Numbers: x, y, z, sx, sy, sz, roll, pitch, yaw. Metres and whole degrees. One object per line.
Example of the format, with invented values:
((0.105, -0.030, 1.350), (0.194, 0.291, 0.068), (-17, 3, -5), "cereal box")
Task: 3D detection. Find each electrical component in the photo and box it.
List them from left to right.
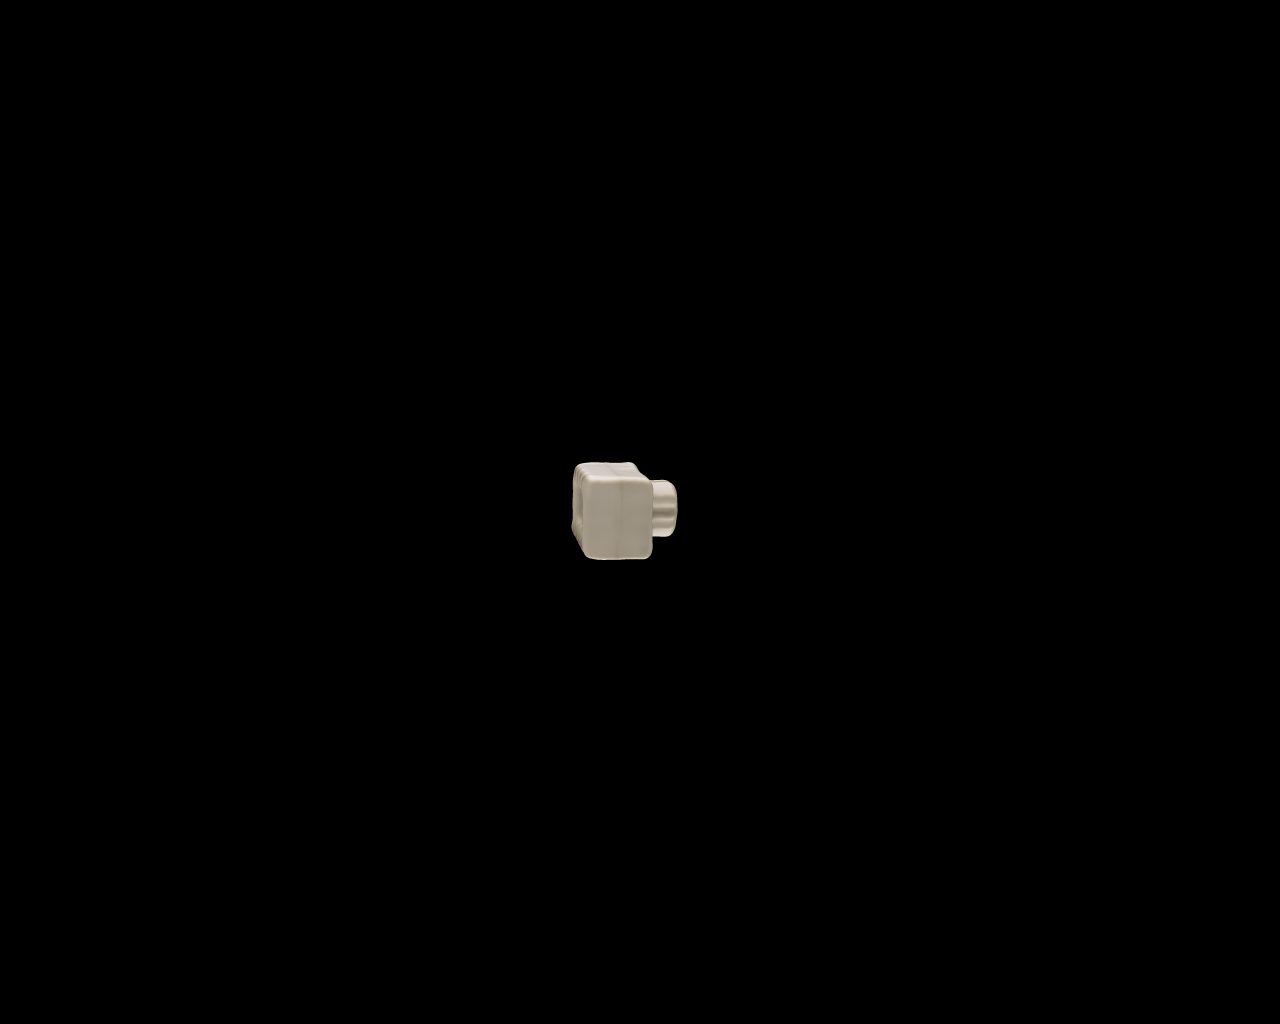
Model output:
((0.001, -0.003, 0.650), (0.076, 0.047, 0.083), (-1, 9, -7), "electrical component")
